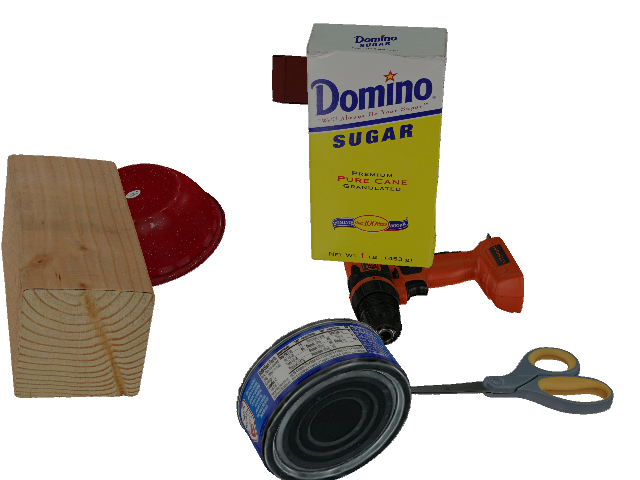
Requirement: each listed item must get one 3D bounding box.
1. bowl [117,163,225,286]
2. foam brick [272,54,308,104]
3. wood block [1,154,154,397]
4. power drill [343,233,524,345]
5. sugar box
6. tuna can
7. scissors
[{"bbox_3d":[-0.176,-0.026,1.034,0.162,0.055,0.162,-5,41,4],"label":"bowl"},{"bbox_3d":[-0.010,-0.174,1.161,0.078,0.051,0.053,0,11,-17],"label":"foam brick"},{"bbox_3d":[-0.191,0.020,0.815,0.090,0.091,0.206,3,29,-21],"label":"wood block"},{"bbox_3d":[0.124,0.051,1.174,0.187,0.057,0.184,-3,29,-5],"label":"power drill"},{"bbox_3d":[0.038,-0.063,0.750,0.093,0.176,0.048,3,40,6],"label":"sugar box"},{"bbox_3d":[0.003,0.083,0.543,0.086,0.086,0.034,0,34,-31],"label":"tuna can"},{"bbox_3d":[0.159,0.119,0.950,0.201,0.016,0.096,7,27,-4],"label":"scissors"}]
